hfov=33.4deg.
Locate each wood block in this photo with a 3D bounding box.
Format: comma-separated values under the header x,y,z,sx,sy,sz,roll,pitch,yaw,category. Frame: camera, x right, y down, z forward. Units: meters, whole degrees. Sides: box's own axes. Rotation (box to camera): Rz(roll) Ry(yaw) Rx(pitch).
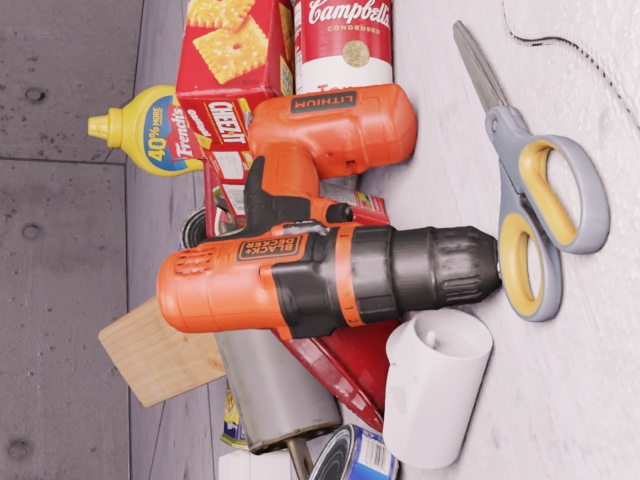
x,y,z,sx,sy,sz,roll,pitch,yaw,category
-0.113,0.080,0.990,0.090,0.090,0.207,57,143,-3,wood block

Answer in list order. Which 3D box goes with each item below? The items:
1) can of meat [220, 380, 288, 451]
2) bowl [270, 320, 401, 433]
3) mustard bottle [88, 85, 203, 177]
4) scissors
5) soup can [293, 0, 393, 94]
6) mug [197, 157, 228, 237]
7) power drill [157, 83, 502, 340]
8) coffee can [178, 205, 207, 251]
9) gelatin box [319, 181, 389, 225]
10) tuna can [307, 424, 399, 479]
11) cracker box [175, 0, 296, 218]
x,y,z,sx,sy,sz,roll,pitch,yaw,category
-0.061,0.155,1.028,0.102,0.057,0.084,161,112,-75,can of meat
0.003,0.048,0.687,0.162,0.055,0.162,45,169,10,bowl
-0.147,-0.114,1.126,0.058,0.191,0.096,-135,49,-72,mustard bottle
0.090,-0.035,0.528,0.202,0.016,0.096,-113,28,-60,scissors
0.016,-0.116,0.727,0.069,0.068,0.102,147,124,-73,soup can
-0.070,-0.041,1.037,0.117,0.093,0.081,-124,31,-86,mug
0.013,-0.021,0.607,0.187,0.184,0.057,-77,-22,-54,power drill
-0.103,0.045,1.116,0.140,0.102,0.103,107,160,-46,coffee can
-0.005,0.001,0.746,0.089,0.073,0.030,-58,30,35,gelatin box
0.016,0.164,0.694,0.086,0.033,0.086,-61,9,16,tuna can
-0.042,-0.147,0.799,0.164,0.072,0.213,70,-158,-59,cracker box
